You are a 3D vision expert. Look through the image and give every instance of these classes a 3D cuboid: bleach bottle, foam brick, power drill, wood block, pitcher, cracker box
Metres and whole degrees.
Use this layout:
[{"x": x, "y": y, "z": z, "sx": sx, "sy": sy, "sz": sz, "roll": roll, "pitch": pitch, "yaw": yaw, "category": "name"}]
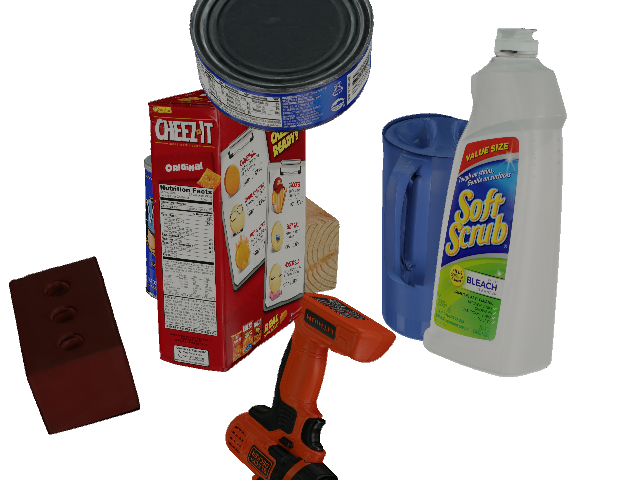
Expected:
[{"x": 0.133, "y": -0.031, "z": 0.799, "sx": 0.067, "sy": 0.251, "sz": 0.103, "roll": -8, "pitch": 16, "yaw": -37, "category": "bleach bottle"}, {"x": -0.137, "y": 0.058, "z": 0.593, "sx": 0.053, "sy": 0.051, "sz": 0.078, "roll": -16, "pitch": 43, "yaw": -13, "category": "foam brick"}, {"x": -0.001, "y": 0.154, "z": 0.964, "sx": 0.057, "sy": 0.188, "sz": 0.185, "roll": 12, "pitch": 13, "yaw": -46, "category": "power drill"}, {"x": -0.065, "y": -0.013, "z": 1.304, "sx": 0.090, "sy": 0.090, "sz": 0.206, "roll": -10, "pitch": 26, "yaw": -26, "category": "wood block"}, {"x": 0.123, "y": -0.009, "z": 1.191, "sx": 0.149, "sy": 0.243, "sz": 0.145, "roll": -4, "pitch": 27, "yaw": -13, "category": "pitcher"}, {"x": -0.073, "y": -0.019, "z": 0.891, "sx": 0.072, "sy": 0.214, "sz": 0.164, "roll": 5, "pitch": 16, "yaw": 22, "category": "cracker box"}]

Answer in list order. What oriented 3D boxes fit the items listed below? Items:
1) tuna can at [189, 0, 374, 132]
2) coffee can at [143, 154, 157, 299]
[{"x": -0.018, "y": -0.093, "z": 0.508, "sx": 0.086, "sy": 0.086, "sz": 0.034, "roll": 0, "pitch": -33, "yaw": 1, "category": "tuna can"}, {"x": -0.131, "y": -0.016, "z": 1.111, "sx": 0.103, "sy": 0.140, "sz": 0.103, "roll": 2, "pitch": 18, "yaw": -1, "category": "coffee can"}]
